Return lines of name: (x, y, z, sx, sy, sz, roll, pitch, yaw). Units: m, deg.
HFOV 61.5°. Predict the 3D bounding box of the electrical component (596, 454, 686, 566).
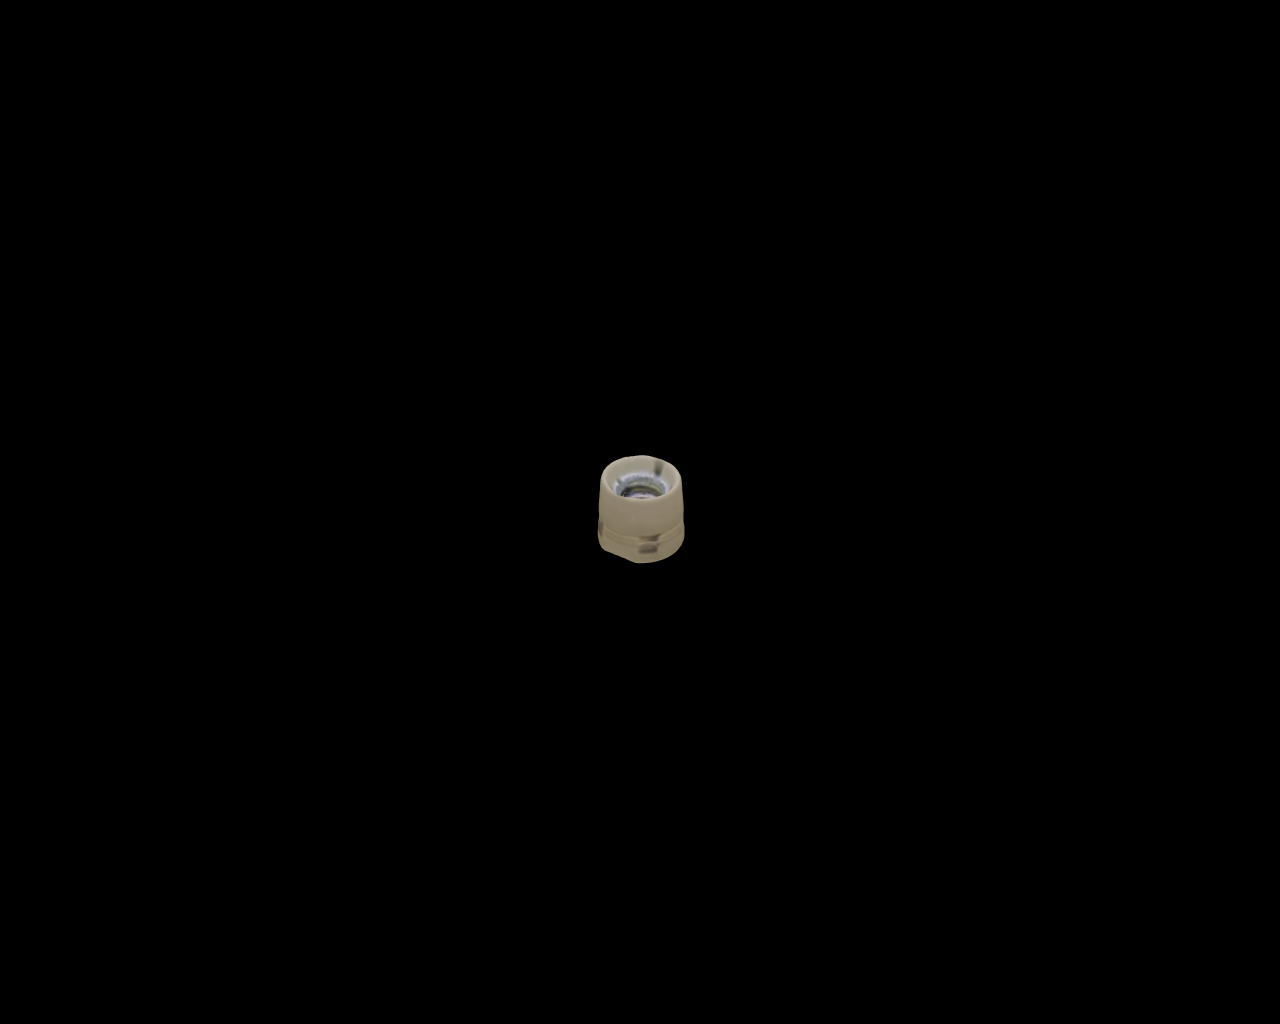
electrical component: (0.001, -0.003, 0.650, 0.055, 0.047, 0.055, 0, 38, 0)
